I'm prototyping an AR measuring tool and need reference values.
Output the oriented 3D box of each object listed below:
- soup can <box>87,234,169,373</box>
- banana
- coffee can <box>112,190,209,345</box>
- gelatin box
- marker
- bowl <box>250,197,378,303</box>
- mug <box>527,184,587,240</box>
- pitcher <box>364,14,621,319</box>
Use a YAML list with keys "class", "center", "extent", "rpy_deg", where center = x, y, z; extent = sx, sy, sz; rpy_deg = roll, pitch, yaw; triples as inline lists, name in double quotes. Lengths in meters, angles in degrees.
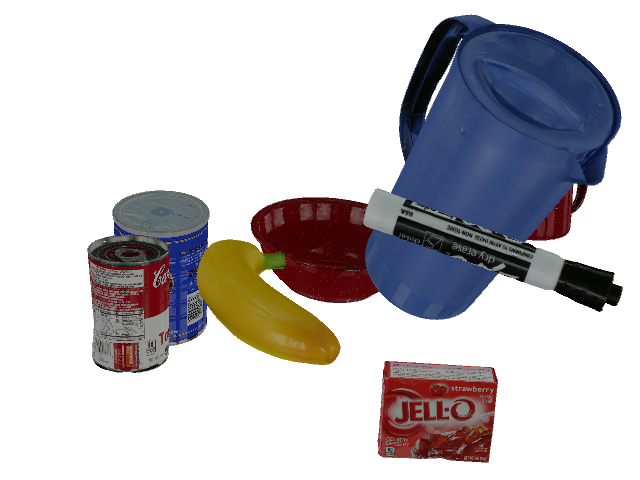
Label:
- class: "soup can"
  center: [-0.163, 0.054, 0.912]
  extent: [0.068, 0.102, 0.068]
  rpy_deg: [2, 20, -1]
- class: "banana"
  center: [-0.041, 0.031, 0.666]
  extent: [0.069, 0.037, 0.198]
  rpy_deg: [-4, 17, -10]
- class: "coffee can"
  center: [-0.174, 0.030, 1.168]
  extent: [0.103, 0.140, 0.103]
  rpy_deg: [3, 27, -2]
- class: "gelatin box"
  center: [0.092, 0.136, 0.842]
  extent: [0.089, 0.073, 0.030]
  rpy_deg: [3, 22, 2]
- class: "marker"
  center: [0.079, 0.005, 0.491]
  extent: [0.121, 0.020, 0.020]
  rpy_deg: [20, 4, 11]
- class: "bowl"
  center: [0.012, 0.014, 1.013]
  extent: [0.162, 0.055, 0.162]
  rpy_deg: [5, 24, -3]
- class: "mug"
  center: [0.245, -0.050, 1.176]
  extent: [0.117, 0.081, 0.093]
  rpy_deg: [-10, 19, -28]
- class: "pitcher"
  center: [0.120, -0.053, 0.869]
  extent: [0.145, 0.149, 0.243]
  rpy_deg: [22, -44, -6]
